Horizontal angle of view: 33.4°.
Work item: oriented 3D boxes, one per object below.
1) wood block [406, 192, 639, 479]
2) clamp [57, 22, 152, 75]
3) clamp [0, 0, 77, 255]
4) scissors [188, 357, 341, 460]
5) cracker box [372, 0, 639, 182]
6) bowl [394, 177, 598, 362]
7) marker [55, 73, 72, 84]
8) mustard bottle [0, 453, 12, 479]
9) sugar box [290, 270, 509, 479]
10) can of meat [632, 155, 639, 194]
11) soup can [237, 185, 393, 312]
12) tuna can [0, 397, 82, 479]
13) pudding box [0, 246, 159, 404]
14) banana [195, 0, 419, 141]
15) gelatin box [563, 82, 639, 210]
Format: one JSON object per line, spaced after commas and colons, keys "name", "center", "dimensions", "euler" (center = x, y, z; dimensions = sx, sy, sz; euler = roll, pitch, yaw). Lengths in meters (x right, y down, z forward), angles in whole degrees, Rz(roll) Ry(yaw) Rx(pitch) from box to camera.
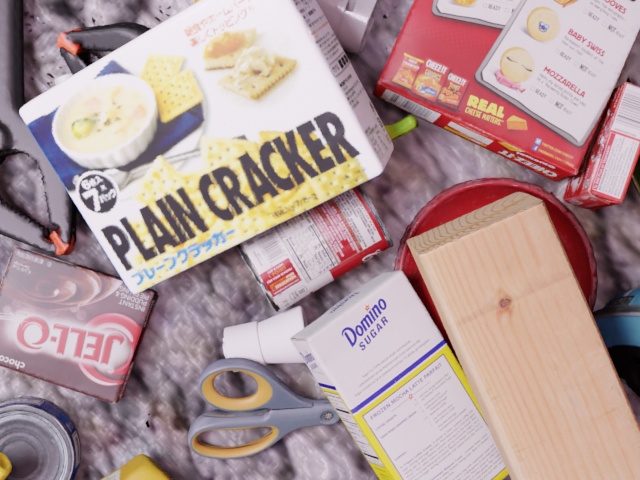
{"name": "wood block", "center": [0.145, 0.080, 0.738], "dimensions": [0.091, 0.090, 0.206], "euler": [-24, 96, 2]}
{"name": "clamp", "center": [-0.124, -0.102, 0.811], "dimensions": [0.171, 0.039, 0.120], "euler": [24, 107, 10]}
{"name": "clamp", "center": [-0.260, -0.073, 0.813], "dimensions": [0.164, 0.036, 0.210], "euler": [-28, 90, -2]}
{"name": "scissors", "center": [-0.005, 0.117, 0.808], "dimensions": [0.201, 0.016, 0.096], "euler": [-14, 119, -1]}
{"name": "cracker box", "center": [0.156, -0.174, 0.810], "dimensions": [0.164, 0.072, 0.213], "euler": [24, 87, -2]}
{"name": "bowl", "center": [0.139, 0.030, 0.811], "dimensions": [0.162, 0.055, 0.162], "euler": [0, 89, -2]}
{"name": "marker", "center": [-0.179, -0.068, 0.824], "dimensions": [0.020, 0.020, 0.121], "euler": [-17, 89, -2]}
{"name": "mustard bottle", "center": [-0.296, 0.213, 0.770], "dimensions": [0.192, 0.058, 0.096], "euler": [-38, 85, 13]}
{"name": "sugar box", "center": [0.064, 0.120, 0.791], "dimensions": [0.093, 0.048, 0.176], "euler": [-34, 96, -18]}
{"name": "can of meat", "center": [0.294, -0.046, 0.817], "dimensions": [0.084, 0.057, 0.102], "euler": [-27, 89, 0]}
{"name": "soup can", "center": [-0.005, 0.001, 0.802], "dimensions": [0.102, 0.068, 0.068], "euler": [-30, 89, -2]}
{"name": "tuna can", "center": [-0.226, 0.164, 0.809], "dimensions": [0.086, 0.034, 0.086], "euler": [0, 90, -5]}
{"name": "pudding box", "center": [-0.190, 0.064, 0.809], "dimensions": [0.113, 0.039, 0.090], "euler": [19, 88, -1]}
{"name": "banana", "center": [-0.022, -0.114, 0.814], "dimensions": [0.198, 0.037, 0.070], "euler": [32, 109, 7]}
{"name": "gelatin box", "center": [0.218, -0.069, 0.807], "dimensions": [0.030, 0.073, 0.089], "euler": [20, 88, -1]}
